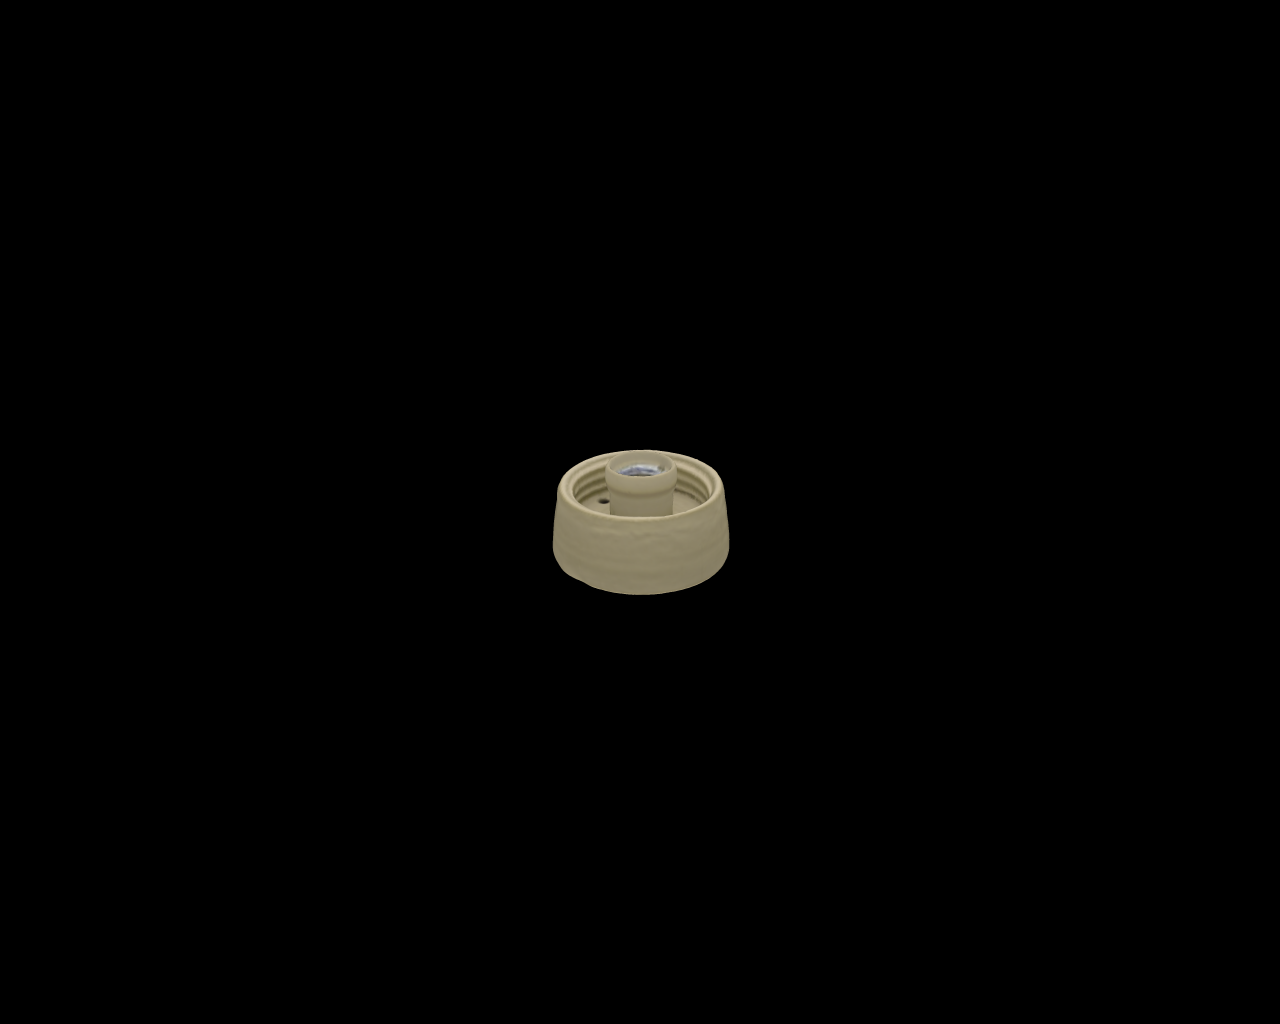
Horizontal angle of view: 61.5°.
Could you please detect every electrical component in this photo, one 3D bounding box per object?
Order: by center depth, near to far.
[{"bbox_3d":[0.001,-0.003,0.650,0.108,0.060,0.108,0,27,0],"label":"electrical component"}]
